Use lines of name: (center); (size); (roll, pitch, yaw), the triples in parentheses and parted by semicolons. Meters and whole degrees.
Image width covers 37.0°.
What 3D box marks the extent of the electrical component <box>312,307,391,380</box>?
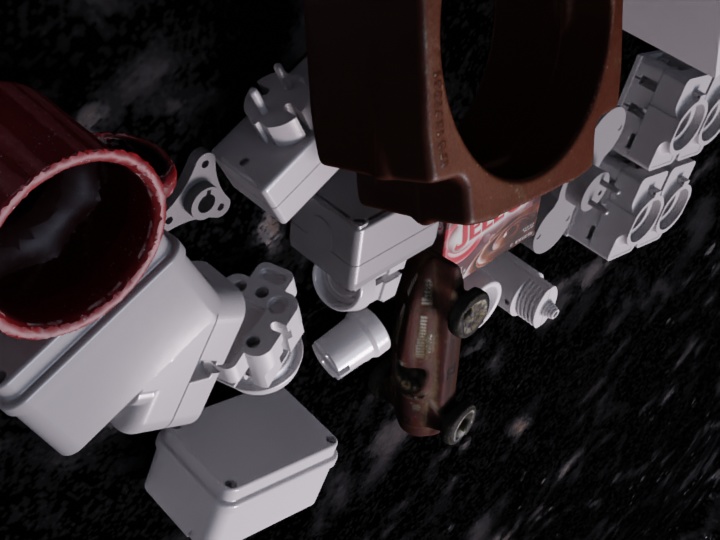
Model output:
electrical component: (-0.007, 0.054, 0.797); (0.046, 0.040, 0.040); (-35, 146, -19)

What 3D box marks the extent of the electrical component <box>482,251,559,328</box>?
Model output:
electrical component: (0.134, 0.016, 0.910); (0.043, 0.081, 0.043); (-35, 146, -28)

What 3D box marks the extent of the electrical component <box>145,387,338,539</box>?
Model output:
electrical component: (-0.080, 0.132, 0.737); (0.113, 0.078, 0.057); (-16, 137, -47)

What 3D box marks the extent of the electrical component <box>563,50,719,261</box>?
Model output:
electrical component: (0.272, -0.106, 0.995); (0.105, 0.060, 0.186); (-19, 136, -44)

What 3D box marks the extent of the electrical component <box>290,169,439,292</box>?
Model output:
electrical component: (0.009, -0.036, 0.698); (0.096, 0.062, 0.061); (-30, 143, -35)

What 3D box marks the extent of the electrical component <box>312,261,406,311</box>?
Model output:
electrical component: (0.000, 0.000, 0.743); (0.055, 0.048, 0.066); (-28, 143, -49)

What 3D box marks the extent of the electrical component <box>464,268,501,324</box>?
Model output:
electrical component: (0.081, 0.018, 0.873); (0.055, 0.047, 0.055); (-35, 146, -28)

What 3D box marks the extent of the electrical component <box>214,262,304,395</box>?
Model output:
electrical component: (-0.067, 0.043, 0.679); (0.078, 0.058, 0.057); (-58, 158, -28)

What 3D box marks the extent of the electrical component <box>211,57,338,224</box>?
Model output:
electrical component: (-0.040, -0.083, 0.594); (0.083, 0.047, 0.075); (-47, 150, -11)

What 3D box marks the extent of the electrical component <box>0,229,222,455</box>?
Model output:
electrical component: (-0.137, 0.023, 0.535); (0.113, 0.078, 0.057); (-45, 133, -13)

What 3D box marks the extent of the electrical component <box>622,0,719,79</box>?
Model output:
electrical component: (0.184, -0.202, 0.678); (0.062, 0.150, 0.089); (-43, 149, -14)

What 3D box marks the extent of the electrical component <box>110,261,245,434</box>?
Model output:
electrical component: (-0.116, 0.044, 0.616); (0.059, 0.054, 0.095); (-2, 123, -54)

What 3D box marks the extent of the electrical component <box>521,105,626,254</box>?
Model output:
electrical component: (0.180, -0.073, 0.887); (0.052, 0.074, 0.138); (2, 120, -55)
